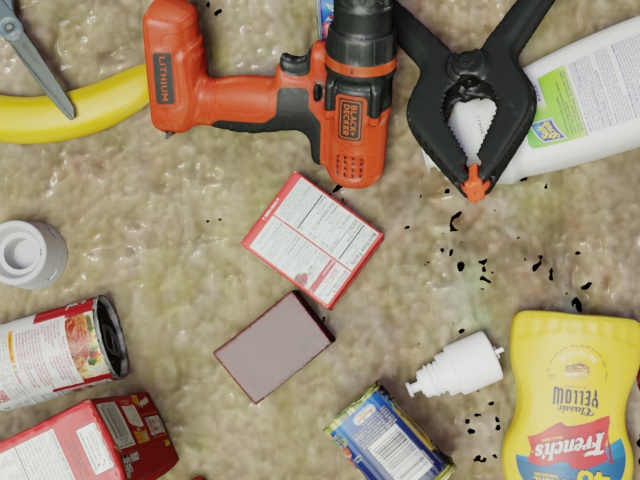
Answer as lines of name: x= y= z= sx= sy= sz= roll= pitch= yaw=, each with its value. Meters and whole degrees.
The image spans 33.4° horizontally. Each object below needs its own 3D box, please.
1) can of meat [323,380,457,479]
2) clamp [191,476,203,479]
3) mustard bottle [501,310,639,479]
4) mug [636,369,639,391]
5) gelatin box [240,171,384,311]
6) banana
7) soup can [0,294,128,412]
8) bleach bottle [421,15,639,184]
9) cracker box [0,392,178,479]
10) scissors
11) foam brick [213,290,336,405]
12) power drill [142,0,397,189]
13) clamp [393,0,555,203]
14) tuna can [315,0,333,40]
can of meat: x=0.051 y=0.152 z=0.789 sx=0.057 sy=0.102 sz=0.084 roll=-42 pitch=83 yaw=-1
clamp: x=-0.082 y=0.272 z=0.819 sx=0.120 sy=0.039 sz=0.171 roll=-26 pitch=79 yaw=-4
mustard bottle: x=0.186 y=0.151 z=0.801 sx=0.096 sy=0.058 sz=0.191 roll=5 pitch=87 yaw=6
mug: x=0.277 y=0.111 z=0.786 sx=0.093 sy=0.081 sz=0.117 roll=25 pitch=88 yaw=5
gelatin box: x=-0.005 y=0.001 z=0.837 sx=0.089 sy=0.030 sz=0.073 roll=36 pitch=88 yaw=6
banana: x=-0.217 y=-0.111 z=0.854 sx=0.198 sy=0.037 sz=0.069 roll=1 pitch=87 yaw=4
soup can: x=-0.208 y=0.088 z=0.825 sx=0.102 sy=0.068 sz=0.068 roll=-16 pitch=85 yaw=3
bleach bottle: x=0.197 y=-0.110 z=0.817 sx=0.251 sy=0.068 sz=0.102 roll=-17 pitch=77 yaw=6
cracker box: x=-0.224 y=0.186 z=0.771 sx=0.213 sy=0.164 sz=0.072 roll=-26 pitch=83 yaw=1
scissors: x=-0.239 y=-0.187 z=0.856 sx=0.202 sy=0.016 sz=0.096 roll=37 pitch=83 yaw=15
foam brick: x=-0.034 y=0.082 z=0.823 sx=0.078 sy=0.051 sz=0.053 roll=-38 pitch=86 yaw=1
power drill: x=-0.035 y=-0.132 z=0.790 sx=0.188 sy=0.057 sz=0.184 roll=11 pitch=125 yaw=14
clamp: x=0.102 y=-0.127 z=0.799 sx=0.165 sy=0.036 sz=0.210 roll=0 pitch=65 yaw=17
tuna can: x=0.012 y=-0.195 z=0.822 sx=0.034 sy=0.086 sz=0.086 roll=-4 pitch=86 yaw=1
